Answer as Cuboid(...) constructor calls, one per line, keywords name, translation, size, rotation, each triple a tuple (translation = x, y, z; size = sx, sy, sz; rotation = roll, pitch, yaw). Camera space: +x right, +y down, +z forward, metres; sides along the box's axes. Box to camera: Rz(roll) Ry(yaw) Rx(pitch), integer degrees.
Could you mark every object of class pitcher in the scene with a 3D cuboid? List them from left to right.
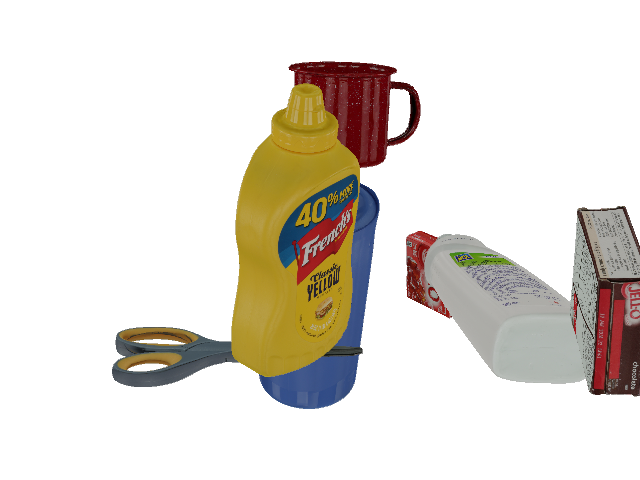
Cuboid(name="pitcher", translation=(-0.017, 0.061, 1.116), size=(0.149, 0.243, 0.145), rotation=(-8, 35, -14))

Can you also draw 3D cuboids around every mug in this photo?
Cuboid(name="mug", translation=(0.030, -0.110, 0.926), size=(0.117, 0.081, 0.093), rotation=(-2, 16, -13))

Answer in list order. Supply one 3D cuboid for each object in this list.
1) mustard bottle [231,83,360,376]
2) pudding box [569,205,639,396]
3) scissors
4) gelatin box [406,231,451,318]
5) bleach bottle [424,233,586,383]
Cuboid(name="mustard bottle", translation=(-0.014, -0.010, 0.688), size=(0.058, 0.192, 0.096), rotation=(27, 39, 32))
Cuboid(name="pudding box", translation=(0.198, 0.039, 0.734), size=(0.039, 0.090, 0.113), rotation=(0, 27, 4))
Cuboid(name="scissors", translation=(-0.075, 0.095, 0.842), size=(0.202, 0.016, 0.096), rotation=(5, 22, 16))
Cuboid(name="gelatin box", translation=(0.140, 0.041, 1.306), size=(0.030, 0.089, 0.073), rotation=(-24, 34, -35))
Cuboid(name="bleach bottle", translation=(0.167, 0.050, 1.017), size=(0.102, 0.068, 0.251), rotation=(3, 20, -13))
